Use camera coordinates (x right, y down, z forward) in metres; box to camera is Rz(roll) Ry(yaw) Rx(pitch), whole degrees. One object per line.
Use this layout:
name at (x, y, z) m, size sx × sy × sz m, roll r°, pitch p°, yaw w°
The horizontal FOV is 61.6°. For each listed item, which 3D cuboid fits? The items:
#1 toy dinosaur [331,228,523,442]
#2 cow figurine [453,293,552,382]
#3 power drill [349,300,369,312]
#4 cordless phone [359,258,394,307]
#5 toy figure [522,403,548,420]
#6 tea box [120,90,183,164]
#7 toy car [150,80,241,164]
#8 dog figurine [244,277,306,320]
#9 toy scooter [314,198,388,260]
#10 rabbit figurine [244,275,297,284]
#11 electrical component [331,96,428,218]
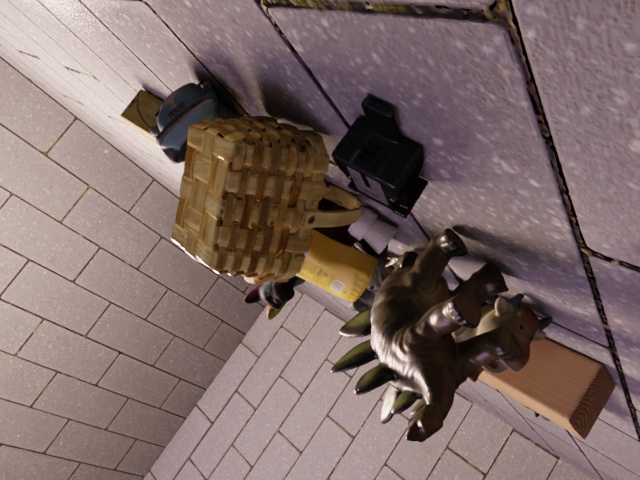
toy dinosaur at (0.109, 0.083, 0.623) m, size 0.105 × 0.198 × 0.471 m, roll 47°, pitch -158°, yaw -6°
cow figurine at (0.219, 0.118, 0.714) m, size 0.085 × 0.127 × 0.195 m, roll 38°, pitch -175°, yaw -12°
power drill at (0.154, 0.164, 1.318) m, size 0.232 × 0.086 × 0.207 m, roll 36°, pitch 165°, yaw -21°
cordless phone at (0.156, 0.084, 0.904) m, size 0.146 × 0.089 × 0.184 m, roll 40°, pitch 159°, yaw -31°
toy figure at (0.370, 0.250, 0.908) m, size 0.180 × 0.082 × 0.089 m, roll 39°, pitch 169°, yaw -36°
tea box at (-0.271, -0.196, 0.991) m, size 0.170 × 0.068 × 0.098 m, roll 31°, pitch 171°, yaw 20°
toy car at (-0.158, -0.157, 0.722) m, size 0.103 × 0.109 × 0.161 m, roll 57°, pitch -169°, yaw 19°
dog figurine at (-0.088, 0.074, 1.258) m, size 0.108 × 0.219 × 0.192 m, roll 43°, pitch 168°, yaw -24°
toy scooter at (0.014, -0.022, 0.835) m, size 0.184 × 0.075 × 0.135 m, roll 31°, pitch 173°, yaw -5°
rabbit figurine at (-0.059, -0.018, 0.920) m, size 0.122 × 0.173 × 0.162 m, roll -27°, pitch 84°, yaw 52°
electrical component at (0.054, -0.073, 0.485) m, size 0.075 × 0.048 × 0.119 m, roll 31°, pitch 172°, yaw 21°
